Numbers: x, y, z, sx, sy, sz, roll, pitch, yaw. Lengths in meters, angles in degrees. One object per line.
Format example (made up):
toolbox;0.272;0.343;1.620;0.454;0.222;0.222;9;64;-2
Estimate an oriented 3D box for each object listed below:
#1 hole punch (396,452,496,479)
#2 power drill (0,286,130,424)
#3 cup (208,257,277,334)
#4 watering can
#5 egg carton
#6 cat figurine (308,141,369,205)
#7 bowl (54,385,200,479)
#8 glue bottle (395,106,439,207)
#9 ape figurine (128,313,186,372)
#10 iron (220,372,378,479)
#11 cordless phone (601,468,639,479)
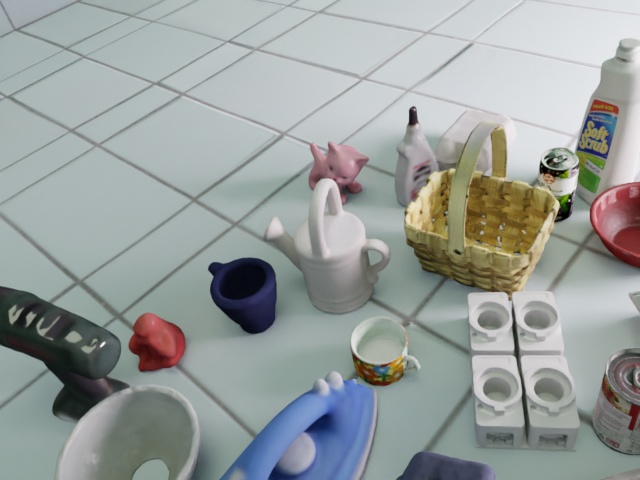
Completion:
hole punch;0.112;0.266;0.558;0.100;0.091;0.109;15;50;28
power drill;-0.332;0.145;0.714;0.229;0.209;0.076;9;47;23
cup;-0.108;0.082;0.808;0.117;0.095;0.092;24;54;34
watering can;0.007;0.004;0.788;0.172;0.194;0.101;-10;42;4
egg carton;0.270;-0.166;0.995;0.107;0.069;0.150;21;52;32
cat figurine;0.027;-0.129;0.982;0.067;0.118;0.127;-36;47;-23
bowl;-0.210;0.257;0.661;0.167;0.075;0.167;-7;43;7
glue bottle;0.152;-0.137;0.917;0.078;0.173;0.037;-30;45;-17
ape figurine;-0.227;0.135;0.784;0.077;0.092;0.076;28;56;36
iron;-0.025;0.220;0.604;0.118;0.142;0.259;22;53;33
cordless phone;0.279;0.219;0.495;0.147;0.185;0.094;-18;42;-5
